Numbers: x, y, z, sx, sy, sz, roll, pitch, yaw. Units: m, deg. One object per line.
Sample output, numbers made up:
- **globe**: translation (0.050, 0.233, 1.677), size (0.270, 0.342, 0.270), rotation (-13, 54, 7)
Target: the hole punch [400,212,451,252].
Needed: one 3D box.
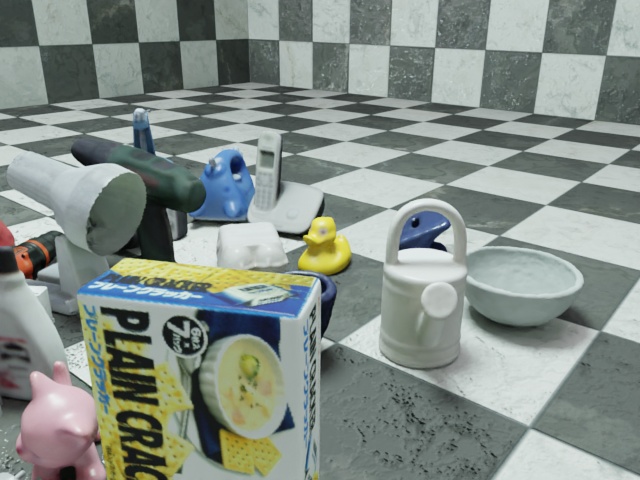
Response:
- **hole punch**: translation (0.168, -0.010, 0.964), size (0.101, 0.091, 0.108), rotation (2, 22, 4)

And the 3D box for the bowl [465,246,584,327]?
- **bowl**: translation (0.266, 0.071, 0.783), size (0.167, 0.075, 0.167), rotation (1, 22, 0)

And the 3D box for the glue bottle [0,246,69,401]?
- **glue bottle**: translation (-0.313, 0.086, 0.595), size (0.078, 0.173, 0.037), rotation (2, 22, 5)

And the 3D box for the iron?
- **iron**: translation (-0.187, -0.127, 1.184), size (0.118, 0.141, 0.258), rotation (3, 22, 6)

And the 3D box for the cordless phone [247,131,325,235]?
- **cordless phone**: translation (-0.064, -0.107, 1.075), size (0.147, 0.185, 0.094), rotation (11, 24, 24)

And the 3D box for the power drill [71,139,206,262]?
- **power drill**: translation (-0.278, -0.043, 0.876), size (0.229, 0.208, 0.076), rotation (9, 23, 21)

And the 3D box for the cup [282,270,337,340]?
- **cup**: translation (-0.031, 0.099, 0.677), size (0.091, 0.095, 0.118), rotation (10, 24, 24)

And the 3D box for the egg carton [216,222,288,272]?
- **egg carton**: translation (-0.111, 0.021, 0.909), size (0.107, 0.069, 0.150), rotation (-5, 22, -13)

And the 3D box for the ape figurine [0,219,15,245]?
- **ape figurine**: translation (-0.557, -0.015, 0.958), size (0.076, 0.092, 0.077), rotation (-6, 22, -16)

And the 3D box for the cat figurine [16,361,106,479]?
- **cat figurine**: translation (-0.224, 0.156, 0.497), size (0.067, 0.118, 0.127), rotation (-8, 23, -19)

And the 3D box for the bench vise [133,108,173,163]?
- **bench vise**: translation (-0.369, -0.165, 1.169), size (0.122, 0.220, 0.206), rotation (-14, 26, -32)

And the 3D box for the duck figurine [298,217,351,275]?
- **duck figurine**: translation (0.009, 0.003, 0.933), size (0.077, 0.086, 0.105), rotation (18, 27, 37)

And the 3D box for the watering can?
- **watering can**: translation (0.127, 0.048, 0.675), size (0.101, 0.194, 0.172), rotation (-8, 23, -20)

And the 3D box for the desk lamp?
- **desk lamp**: translation (-0.341, -0.011, 0.786), size (0.202, 0.214, 0.118), rotation (8, 23, 19)

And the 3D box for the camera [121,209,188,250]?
- **camera**: translation (-0.330, -0.044, 1.026), size (0.142, 0.101, 0.137), rotation (8, 23, 19)
